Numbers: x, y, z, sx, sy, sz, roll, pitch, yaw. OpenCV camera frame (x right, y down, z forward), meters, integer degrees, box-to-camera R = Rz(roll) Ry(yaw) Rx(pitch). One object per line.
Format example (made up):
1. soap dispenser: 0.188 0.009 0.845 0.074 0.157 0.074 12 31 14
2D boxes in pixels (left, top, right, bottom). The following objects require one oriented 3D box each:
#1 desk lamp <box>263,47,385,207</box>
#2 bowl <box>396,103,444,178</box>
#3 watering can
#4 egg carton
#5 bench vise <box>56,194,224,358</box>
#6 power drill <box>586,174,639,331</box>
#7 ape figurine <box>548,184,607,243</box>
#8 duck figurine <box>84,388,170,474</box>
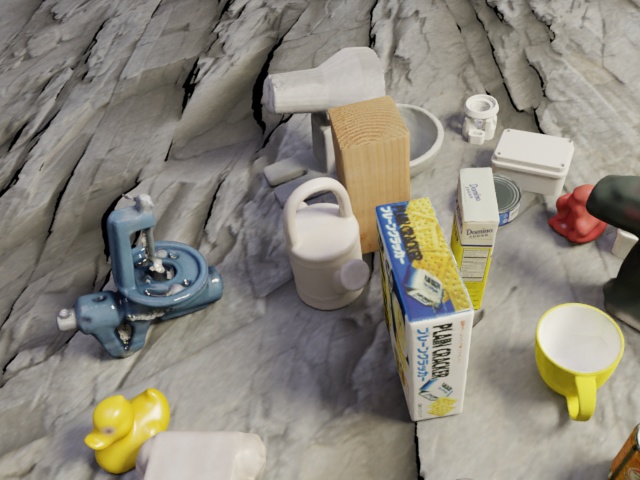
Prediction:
1. desk lamp: 0.000 -0.183 0.904 0.203 0.214 0.117 -23 49 -10
2. bowl: 0.119 -0.148 0.945 0.167 0.075 0.167 -5 48 6
3. watering can: 0.009 0.002 0.751 0.172 0.194 0.101 28 59 30
4. egg carton: -0.133 0.265 0.626 0.150 0.069 0.107 -3 48 7
5. bench vise: -0.237 0.053 0.730 0.121 0.220 0.208 33 61 32
6. power drill: 0.409 0.025 0.651 0.076 0.209 0.228 -38 53 -22
7. ape figurine: 0.364 -0.042 0.797 0.076 0.092 0.078 5 50 15
8. duck figurine: -0.231 0.213 0.677 0.077 0.086 0.105 24 57 28
